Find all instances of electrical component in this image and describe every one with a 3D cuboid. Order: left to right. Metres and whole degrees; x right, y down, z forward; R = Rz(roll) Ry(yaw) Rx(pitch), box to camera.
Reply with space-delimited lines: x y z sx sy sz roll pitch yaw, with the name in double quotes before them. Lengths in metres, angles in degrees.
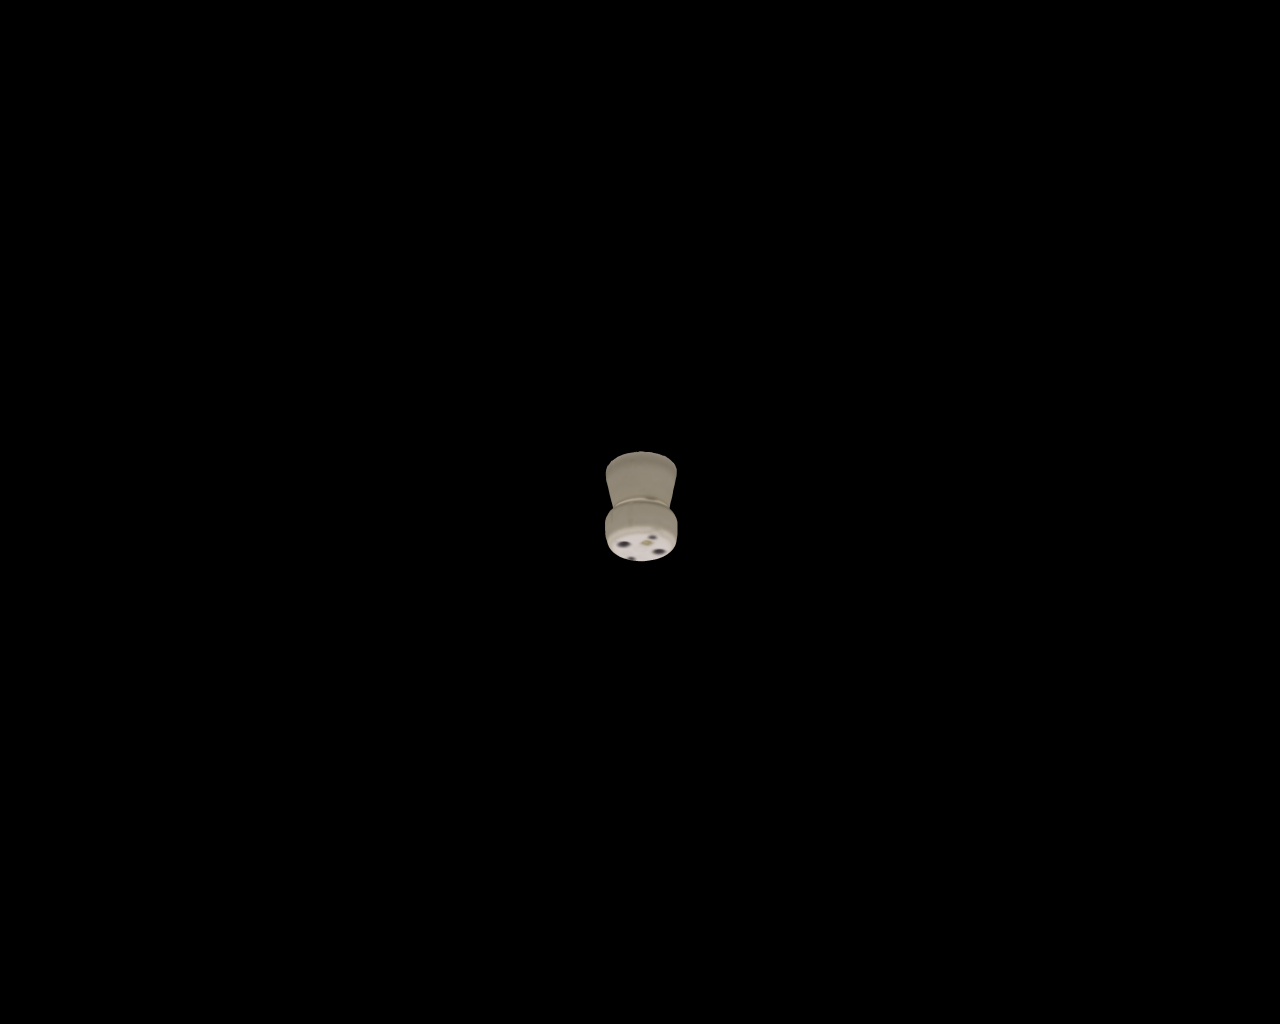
"electrical component" 0.001 -0.003 0.650 0.045 0.055 0.044 0 -29 0
